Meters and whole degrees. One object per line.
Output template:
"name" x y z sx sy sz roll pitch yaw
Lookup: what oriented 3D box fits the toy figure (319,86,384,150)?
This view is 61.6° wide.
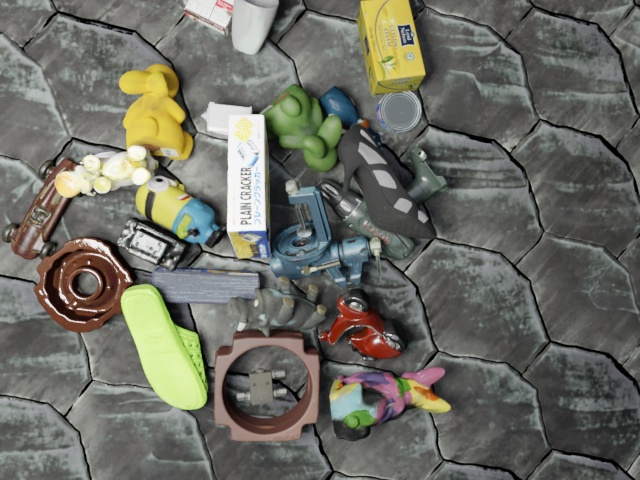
"toy figure" 0.064 -0.232 1.059 0.064 0.058 0.154 -42 101 3

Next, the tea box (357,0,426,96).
"tea box" 0.134 -0.374 1.038 0.098 0.068 0.169 -11 79 -6

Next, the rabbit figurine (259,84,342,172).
"rabbit figurine" -0.017 -0.204 1.017 0.121 0.159 0.170 -46 112 -13

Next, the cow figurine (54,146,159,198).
"cow figurine" -0.377 -0.120 0.957 0.167 0.098 0.068 -14 100 -2

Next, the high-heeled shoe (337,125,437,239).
"high-heeled shoe" 0.132 -0.105 1.006 0.248 0.086 0.145 29 61 -25

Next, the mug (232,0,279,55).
"mug" -0.129 -0.414 1.013 0.081 0.110 0.107 13 134 -14

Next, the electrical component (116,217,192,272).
"electrical component" -0.303 0.007 0.986 0.115 0.134 0.058 25 89 -9

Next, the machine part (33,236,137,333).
"machine part" -0.439 0.082 1.012 0.179 0.056 0.179 0 93 -6

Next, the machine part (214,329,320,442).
"machine part" -0.102 0.278 1.043 0.201 0.087 0.200 1 92 -8

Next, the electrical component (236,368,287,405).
"electrical component" -0.108 0.268 0.988 0.094 0.021 0.063 -6 92 -6

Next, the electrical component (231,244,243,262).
"electrical component" -0.142 -0.021 1.047 0.075 0.048 0.119 -7 94 -7

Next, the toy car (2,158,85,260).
"toy car" -0.511 -0.057 1.002 0.089 0.053 0.202 30 90 -3

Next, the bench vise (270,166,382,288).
"bench vise" -0.001 -0.010 1.001 0.224 0.129 0.240 -4 127 18

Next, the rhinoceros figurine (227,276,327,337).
"rhinoceros figurine" -0.079 0.128 1.001 0.190 0.073 0.112 11 131 -34

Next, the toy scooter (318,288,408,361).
"toy scooter" 0.078 0.184 1.062 0.135 0.075 0.183 -38 113 20

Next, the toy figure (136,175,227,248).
"toy figure" -0.262 -0.048 1.004 0.180 0.082 0.089 37 90 3

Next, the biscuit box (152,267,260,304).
"biscuit box" -0.219 0.088 1.035 0.203 0.059 0.062 3 93 -7

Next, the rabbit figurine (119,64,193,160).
"rabbit figurine" -0.306 -0.248 0.982 0.122 0.162 0.173 4 74 5

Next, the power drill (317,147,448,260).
"power drill" 0.135 -0.090 1.061 0.207 0.086 0.232 -43 97 -7

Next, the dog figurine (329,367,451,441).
"dog figurine" 0.138 0.304 1.031 0.219 0.191 0.108 -11 86 9
